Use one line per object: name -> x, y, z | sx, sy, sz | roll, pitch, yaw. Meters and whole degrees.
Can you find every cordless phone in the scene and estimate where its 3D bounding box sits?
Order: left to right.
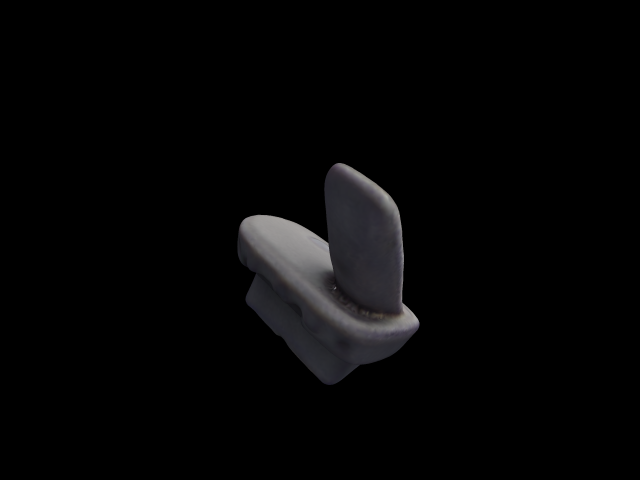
cordless phone -> 0.004, 0.001, 0.400 | 0.147, 0.185, 0.094 | 36, 58, 27
